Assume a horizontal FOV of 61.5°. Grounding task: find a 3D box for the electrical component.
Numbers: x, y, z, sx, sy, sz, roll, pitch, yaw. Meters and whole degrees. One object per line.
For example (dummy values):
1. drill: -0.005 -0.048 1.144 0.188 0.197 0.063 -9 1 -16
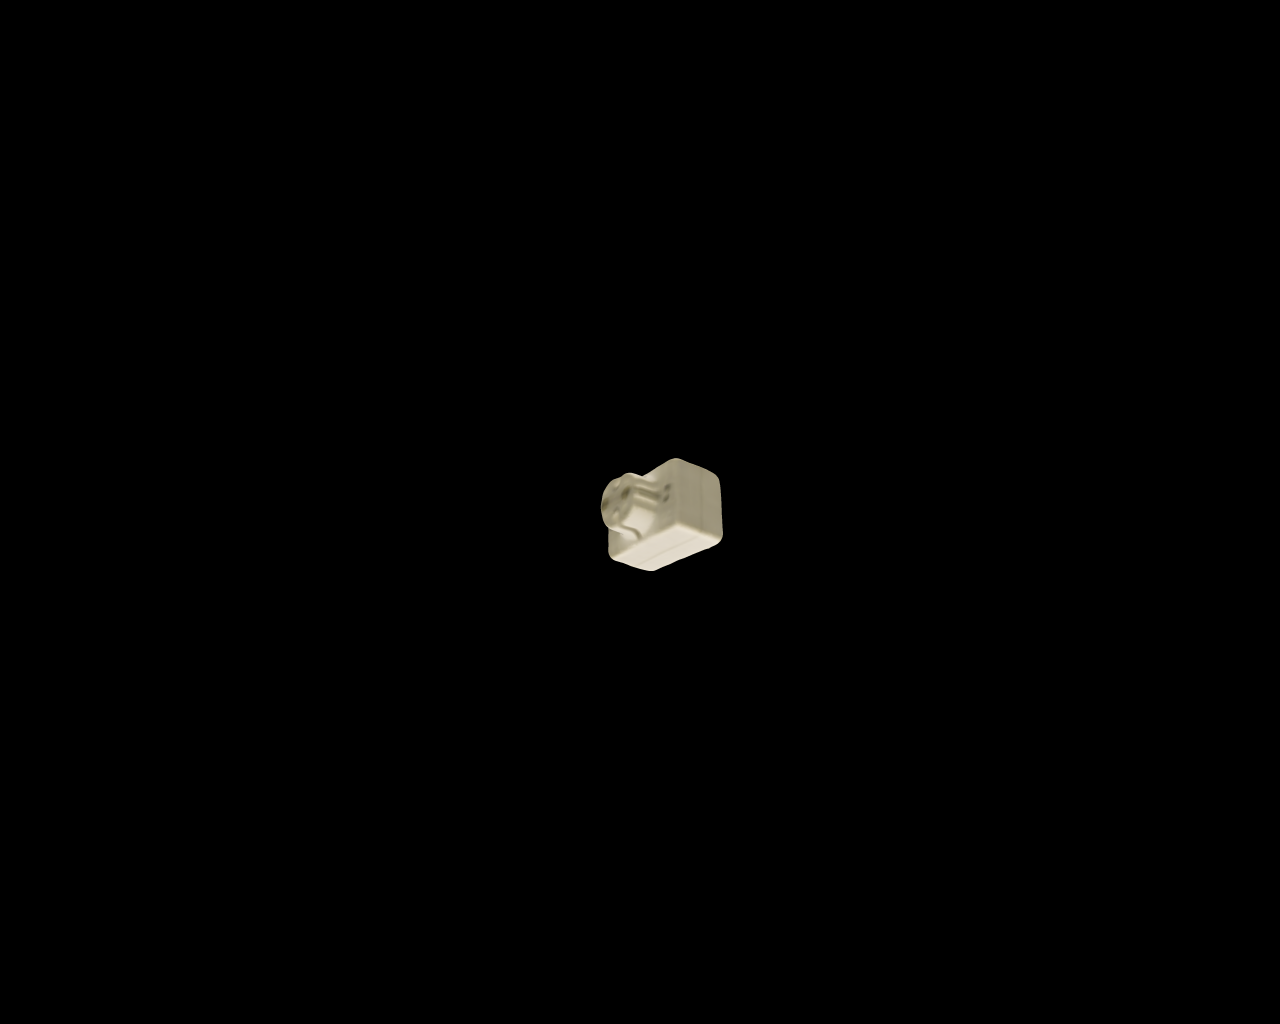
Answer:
1. electrical component: 0.001 -0.003 0.650 0.077 0.047 0.065 21 -33 -36
